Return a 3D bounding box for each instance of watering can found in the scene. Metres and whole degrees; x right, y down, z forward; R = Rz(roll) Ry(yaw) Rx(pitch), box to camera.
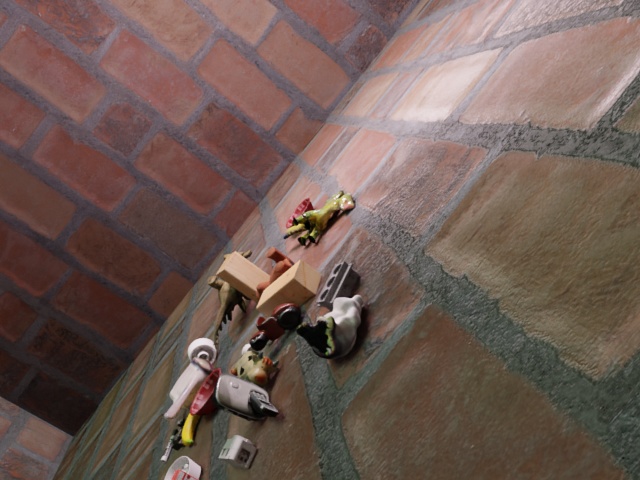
[{"bbox_3d":[-0.449,0.514,1.769,0.227,0.104,0.344,-57,3,-16],"label":"watering can"}]

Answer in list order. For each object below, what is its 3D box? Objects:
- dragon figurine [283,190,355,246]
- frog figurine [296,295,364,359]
[{"bbox_3d":[0.006,-0.098,1.951,0.246,0.121,0.408,-40,12,-22],"label":"dragon figurine"},{"bbox_3d":[0.047,0.199,1.185,0.161,0.124,0.135,-16,-28,-48],"label":"frog figurine"}]
